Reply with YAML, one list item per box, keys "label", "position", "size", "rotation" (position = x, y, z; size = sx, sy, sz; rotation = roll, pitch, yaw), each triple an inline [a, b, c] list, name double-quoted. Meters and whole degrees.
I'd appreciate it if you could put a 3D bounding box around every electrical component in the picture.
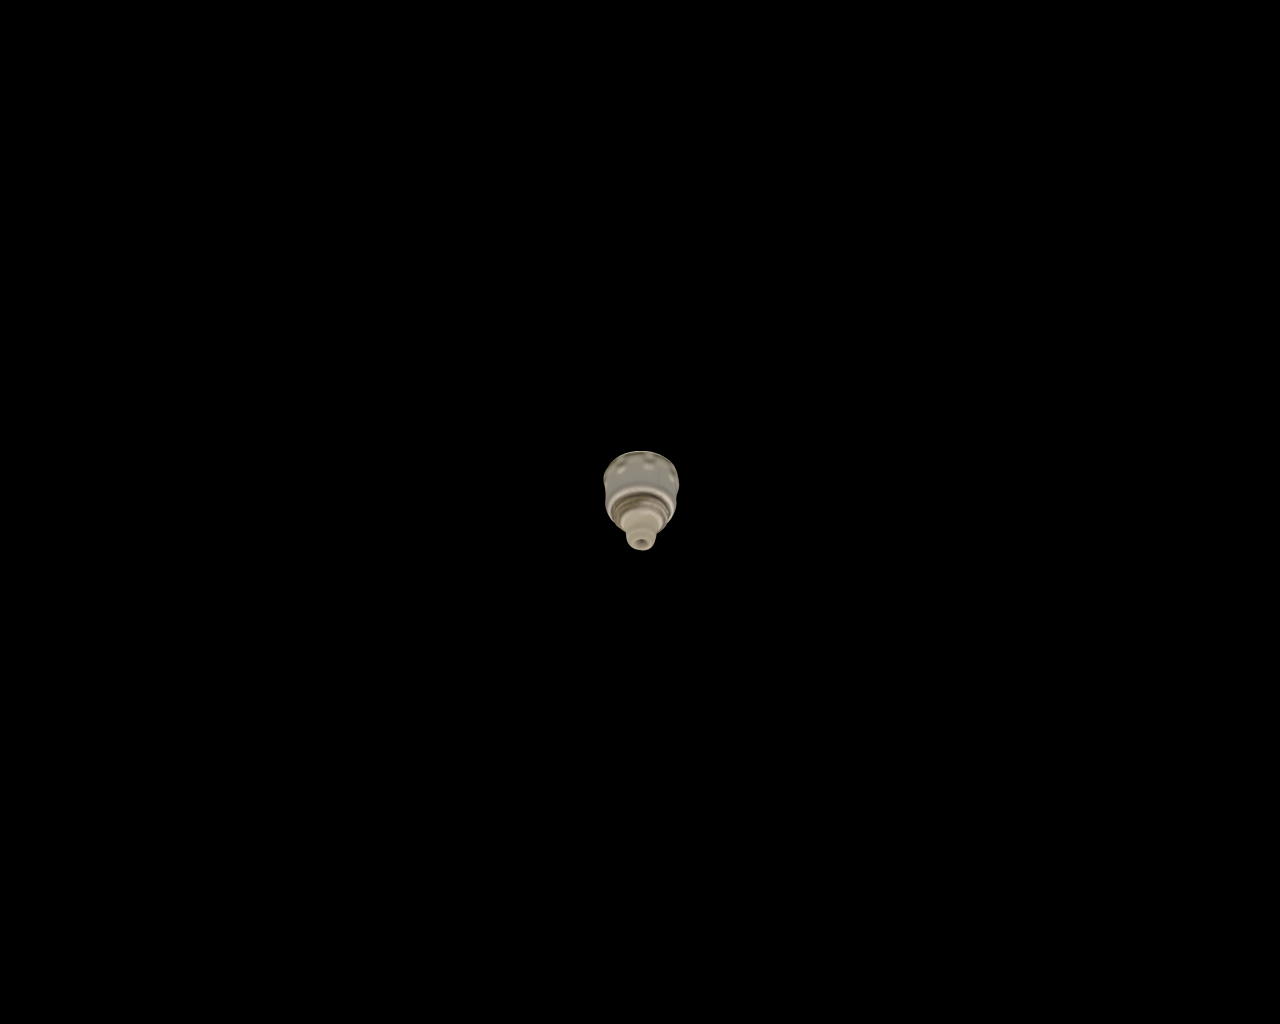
- label: "electrical component"
  position: [0.001, -0.003, 0.650]
  size: [0.048, 0.062, 0.048]
  rotation: [0, -43, 0]
